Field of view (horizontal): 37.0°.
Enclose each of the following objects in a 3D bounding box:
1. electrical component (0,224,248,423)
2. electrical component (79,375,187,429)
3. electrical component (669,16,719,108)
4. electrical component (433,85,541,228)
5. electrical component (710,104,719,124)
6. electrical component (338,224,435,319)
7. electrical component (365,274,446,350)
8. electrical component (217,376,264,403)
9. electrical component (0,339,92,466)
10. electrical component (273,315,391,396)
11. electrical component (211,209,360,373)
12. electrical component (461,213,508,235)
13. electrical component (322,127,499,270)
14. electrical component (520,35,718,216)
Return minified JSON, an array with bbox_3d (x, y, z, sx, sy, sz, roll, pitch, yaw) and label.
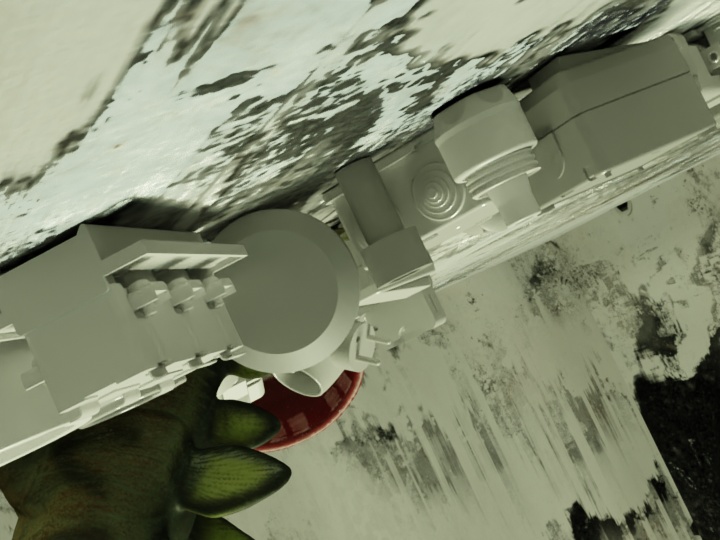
[{"bbox_3d":[-0.095,0.020,0.454,0.079,0.063,0.121,-26,175,10],"label":"electrical component"},{"bbox_3d":[-0.131,0.044,0.556,0.054,0.059,0.095,-27,175,25],"label":"electrical component"},{"bbox_3d":[0.178,-0.107,0.607,0.081,0.042,0.064,-29,172,38],"label":"electrical component"},{"bbox_3d":[0.063,-0.051,0.500,0.043,0.062,0.043,-25,175,-2],"label":"electrical component"},{"bbox_3d":[0.204,-0.110,0.681,0.076,0.047,0.083,-22,175,-31],"label":"electrical component"},{"bbox_3d":[0.000,0.000,0.754,0.062,0.061,0.096,-28,175,35],"label":"electrical component"},{"bbox_3d":[0.026,0.012,0.852,0.050,0.089,0.056,-26,175,14],"label":"electrical component"},{"bbox_3d":[-0.105,0.075,0.720,0.078,0.058,0.057,-26,142,-18],"label":"electrical component"},{"bbox_3d":[-0.180,0.060,0.468,0.108,0.060,0.108,-25,176,-2],"label":"electrical component"},{"bbox_3d":[-0.015,0.054,0.795,0.079,0.044,0.077,10,-124,30],"label":"electrical component"},{"bbox_3d":[-0.039,0.009,0.543,0.080,0.080,0.051,-26,-179,4],"label":"electrical component"},{"bbox_3d":[0.083,-0.046,0.792,0.048,0.048,0.062,-22,-178,-33],"label":"electrical component"},{"bbox_3d":[0.043,-0.043,0.585,0.100,0.048,0.100,-29,175,32],"label":"electrical component"},{"bbox_3d":[0.123,-0.077,0.533,0.096,0.061,0.062,-23,175,-29],"label":"electrical component"}]
